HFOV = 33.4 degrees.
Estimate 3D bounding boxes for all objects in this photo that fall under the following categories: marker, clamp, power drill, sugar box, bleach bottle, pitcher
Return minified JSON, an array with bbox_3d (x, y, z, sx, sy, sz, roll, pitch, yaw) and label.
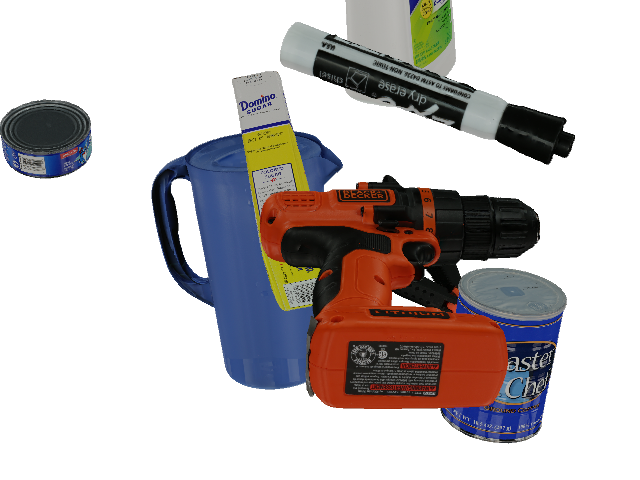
[{"bbox_3d":[0.041,-0.058,0.421,0.121,0.020,0.020,22,5,13],"label":"marker"},{"bbox_3d":[0.075,0.010,1.185,0.164,0.036,0.210,-16,51,-34],"label":"clamp"},{"bbox_3d":[0.056,0.025,0.639,0.184,0.057,0.187,-1,27,-3],"label":"power drill"},{"bbox_3d":[-0.031,-0.042,0.840,0.048,0.176,0.093,-11,-38,1],"label":"sugar box"},{"bbox_3d":[0.053,-0.234,0.793,0.068,0.251,0.102,14,39,30],"label":"bleach bottle"},{"bbox_3d":[-0.064,0.020,1.058,0.144,0.243,0.149,-20,26,-35],"label":"pitcher"}]

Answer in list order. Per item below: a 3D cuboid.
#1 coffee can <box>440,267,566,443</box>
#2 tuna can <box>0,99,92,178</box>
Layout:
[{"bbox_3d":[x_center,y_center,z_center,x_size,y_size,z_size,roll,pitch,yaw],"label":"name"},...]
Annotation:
[{"bbox_3d":[0.177,0.111,1.045,0.103,0.140,0.103,5,23,-2],"label":"coffee can"},{"bbox_3d":[-0.265,-0.098,1.033,0.086,0.034,0.086,3,42,-3],"label":"tuna can"}]
